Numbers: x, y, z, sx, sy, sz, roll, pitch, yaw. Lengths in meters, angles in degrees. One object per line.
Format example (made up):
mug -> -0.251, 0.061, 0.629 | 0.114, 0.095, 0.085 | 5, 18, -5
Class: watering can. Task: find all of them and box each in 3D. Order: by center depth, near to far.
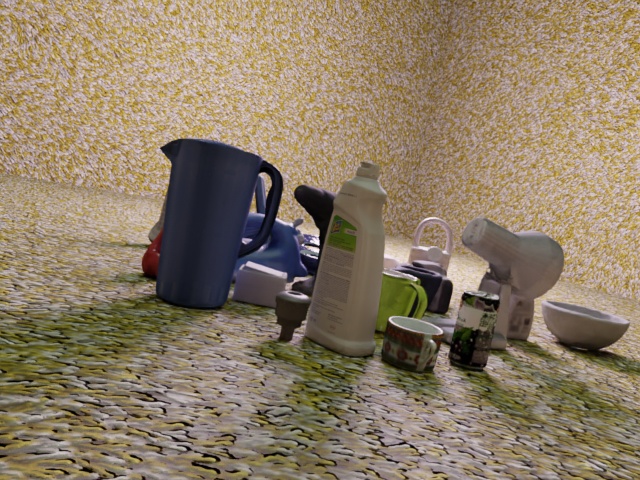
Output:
watering can -> 0.268, 0.043, 1.383 | 0.101, 0.194, 0.172 | 10, 5, -17

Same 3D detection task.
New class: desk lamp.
desk lamp -> 0.301, 0.074, 0.986 | 0.204, 0.213, 0.117 | 9, 5, -26

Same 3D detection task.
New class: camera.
camera -> 0.194, 0.090, 1.225 | 0.137, 0.101, 0.142 | 8, 6, -33

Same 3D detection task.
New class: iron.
iron -> -0.148, 0.008, 1.118 | 0.259, 0.141, 0.118 | 9, 5, -28

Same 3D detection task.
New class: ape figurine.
ape figurine -> -0.267, 0.020, 0.990 | 0.075, 0.092, 0.078 | 15, 6, 36

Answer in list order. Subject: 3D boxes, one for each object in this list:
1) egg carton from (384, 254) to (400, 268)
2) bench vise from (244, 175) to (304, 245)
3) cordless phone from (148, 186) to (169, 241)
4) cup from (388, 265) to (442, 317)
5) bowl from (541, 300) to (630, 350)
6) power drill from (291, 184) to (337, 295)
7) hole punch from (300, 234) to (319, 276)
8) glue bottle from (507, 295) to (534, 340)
egg carton -> 0.138, 0.068, 1.528 | 0.150, 0.069, 0.107 | 11, 5, -12
bench vise -> -0.139, -0.045, 1.296 | 0.208, 0.220, 0.121 | 8, 6, -33
cordless phone -> -0.308, -0.064, 1.318 | 0.147, 0.185, 0.094 | 14, 5, 24
cup -> 0.166, 0.100, 1.072 | 0.118, 0.095, 0.091 | 9, 6, -32
bowl -> 0.522, 0.177, 1.147 | 0.167, 0.075, 0.167 | 11, 5, -1
power drill -> 0.010, 0.004, 1.142 | 0.075, 0.208, 0.230 | 15, 6, 34
hole punch -> -0.019, 0.036, 1.405 | 0.108, 0.091, 0.101 | 12, 5, 3
glue bottle -> 0.379, 0.102, 1.088 | 0.078, 0.173, 0.037 | 9, 5, -28
